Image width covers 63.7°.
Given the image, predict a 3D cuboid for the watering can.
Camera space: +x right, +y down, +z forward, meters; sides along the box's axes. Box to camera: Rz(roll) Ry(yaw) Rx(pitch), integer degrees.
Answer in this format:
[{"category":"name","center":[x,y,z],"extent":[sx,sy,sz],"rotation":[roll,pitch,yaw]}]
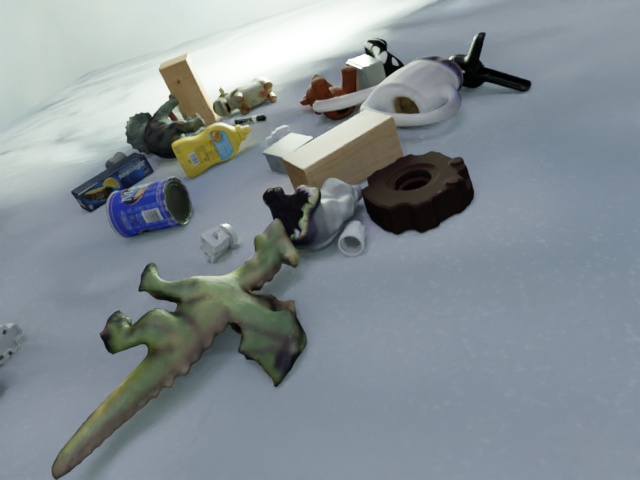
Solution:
[{"category":"watering can","center":[0.163,-0.322,1.136],"extent":[0.350,0.102,0.228],"rotation":[19,49,40]}]

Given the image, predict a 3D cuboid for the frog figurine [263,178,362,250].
[{"category":"frog figurine","center":[0.003,-0.043,0.857],"extent":[0.136,0.124,0.159],"rotation":[-24,-15,38]}]

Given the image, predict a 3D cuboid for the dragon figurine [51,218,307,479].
[{"category":"dragon figurine","center":[-0.140,0.128,0.679],"extent":[0.243,0.119,0.420],"rotation":[2,47,20]}]
